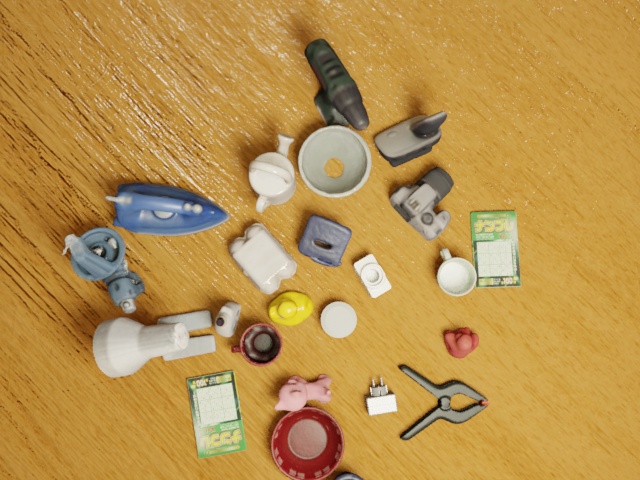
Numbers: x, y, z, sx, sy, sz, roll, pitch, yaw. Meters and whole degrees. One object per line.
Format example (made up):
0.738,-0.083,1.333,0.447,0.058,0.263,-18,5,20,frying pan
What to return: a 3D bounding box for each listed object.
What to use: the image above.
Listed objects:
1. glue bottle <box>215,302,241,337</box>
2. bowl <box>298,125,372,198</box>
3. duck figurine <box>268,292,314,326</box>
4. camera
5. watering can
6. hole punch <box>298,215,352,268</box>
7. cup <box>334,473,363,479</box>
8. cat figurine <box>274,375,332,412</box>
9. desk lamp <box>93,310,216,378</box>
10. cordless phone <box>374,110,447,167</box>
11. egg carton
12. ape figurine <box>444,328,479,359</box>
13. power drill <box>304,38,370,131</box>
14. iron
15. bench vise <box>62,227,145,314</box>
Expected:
-0.203,0.172,1.229,0.037,0.173,0.078,16,84,1,glue bottle
0.033,-0.173,1.318,0.167,0.074,0.167,0,84,-1,bowl
-0.066,0.154,1.278,0.104,0.086,0.077,-11,85,-2,duck figurine
0.251,-0.091,1.303,0.137,0.101,0.143,-44,87,-5,camera
-0.105,-0.148,1.252,0.101,0.194,0.173,-2,84,-1,watering can
0.012,0.005,1.292,0.108,0.091,0.101,21,84,1,hole punch
0.073,0.542,1.240,0.117,0.095,0.092,3,84,-1,cup
-0.036,0.335,1.245,0.128,0.117,0.067,-4,84,-2,cat figurine
-0.340,0.208,1.202,0.203,0.213,0.118,-11,85,-2,desk lamp
0.204,-0.239,1.273,0.147,0.185,0.094,-28,85,-4,cordless phone
-0.130,0.043,1.295,0.107,0.069,0.150,-42,87,-5,egg carton
0.317,0.228,1.278,0.078,0.092,0.076,24,84,1,ape figurine
0.039,-0.319,1.265,0.075,0.208,0.229,-28,86,-4,power drill
-0.336,-0.072,1.265,0.258,0.141,0.119,4,84,-1,iron
-0.449,0.052,1.211,0.207,0.219,0.121,41,85,3,bench vise
